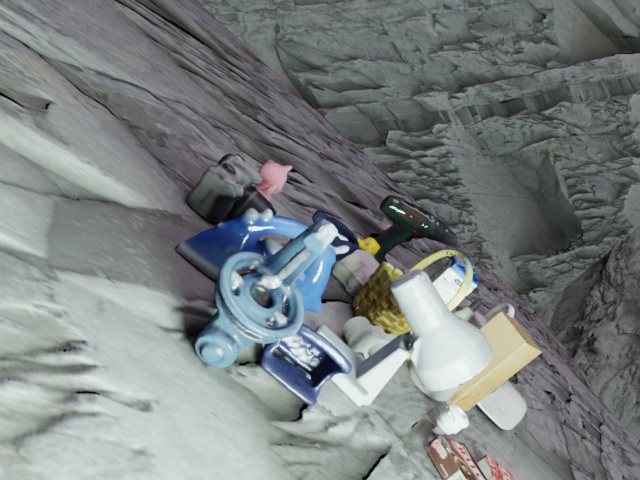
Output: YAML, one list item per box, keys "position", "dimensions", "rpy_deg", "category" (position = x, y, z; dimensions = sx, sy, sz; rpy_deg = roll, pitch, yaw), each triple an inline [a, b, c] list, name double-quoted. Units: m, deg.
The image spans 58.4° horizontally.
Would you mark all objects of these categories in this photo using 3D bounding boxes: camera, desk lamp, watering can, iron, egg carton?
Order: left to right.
- position: [-0.142, -0.077, 1.011]
  dimensions: [0.137, 0.100, 0.143]
  rpy_deg: [43, 16, -7]
  category: "camera"
- position: [-0.074, 0.016, 0.876]
  dimensions: [0.259, 0.141, 0.118]
  rpy_deg: [30, 21, -42]
  category: "iron"
- position: [0.092, 0.074, 1.276]
  dimensions: [0.107, 0.069, 0.151]
  rpy_deg: [51, 17, 20]
  category: "egg carton"
- position: [0.124, 0.160, 0.879]
  dimensions: [0.203, 0.213, 0.118]
  rpy_deg: [44, 16, -3]
  category: "desk lamp"
- position: [0.407, 0.227, 1.452]
  dimensions: [0.173, 0.194, 0.100]
  rpy_deg: [36, 18, -28]
  category: "watering can"

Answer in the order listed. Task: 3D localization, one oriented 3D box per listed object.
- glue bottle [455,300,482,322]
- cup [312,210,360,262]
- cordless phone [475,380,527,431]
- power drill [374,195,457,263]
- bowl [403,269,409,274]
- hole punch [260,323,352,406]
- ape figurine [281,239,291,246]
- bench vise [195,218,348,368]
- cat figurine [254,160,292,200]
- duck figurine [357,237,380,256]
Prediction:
- position: [0.299, 0.196, 1.297]
  dimensions: [0.037, 0.173, 0.078]
  rpy_deg: [27, 24, -48]
  category: "glue bottle"
- position: [0.011, 0.004, 1.202]
  dimensions: [0.118, 0.095, 0.092]
  rpy_deg: [44, 16, -5]
  category: "cup"
- position: [0.428, 0.321, 1.287]
  dimensions: [0.147, 0.185, 0.094]
  rpy_deg: [47, 16, 7]
  category: "cordless phone"
- position: [0.227, -0.005, 1.554]
  dimensions: [0.230, 0.208, 0.075]
  rpy_deg: [40, 16, -16]
  category: "power drill"
- position: [0.248, 0.156, 1.451]
  dimensions: [0.168, 0.074, 0.167]
  rpy_deg: [41, 16, -14]
  category: "bowl"
- position: [-0.018, 0.148, 0.779]
  dimensions: [0.109, 0.091, 0.101]
  rpy_deg: [41, 16, -12]
  category: "hole punch"
- position: [-0.043, 0.020, 1.033]
  dimensions: [0.078, 0.092, 0.076]
  rpy_deg: [29, 22, -45]
  category: "ape figurine"
- position: [-0.061, 0.036, 0.715]
  dimensions: [0.122, 0.219, 0.207]
  rpy_deg: [38, 17, -24]
  category: "bench vise"
- position: [-0.105, -0.112, 1.159]
  dimensions: [0.067, 0.117, 0.127]
  rpy_deg: [40, 16, -16]
  category: "cat figurine"
- position: [0.108, 0.035, 1.383]
  dimensions: [0.105, 0.086, 0.077]
  rpy_deg: [38, 17, -22]
  category: "duck figurine"
